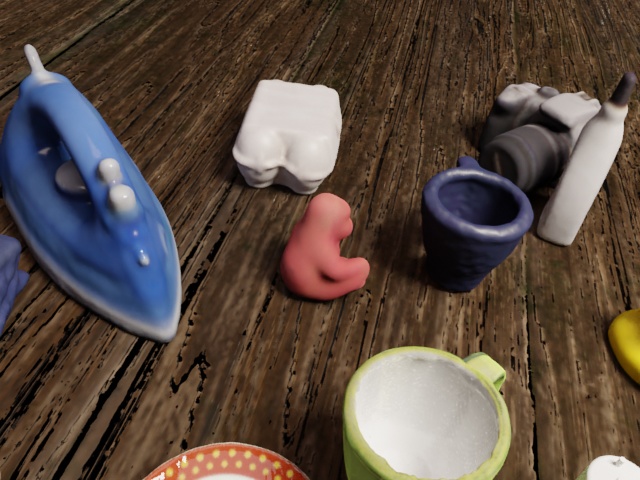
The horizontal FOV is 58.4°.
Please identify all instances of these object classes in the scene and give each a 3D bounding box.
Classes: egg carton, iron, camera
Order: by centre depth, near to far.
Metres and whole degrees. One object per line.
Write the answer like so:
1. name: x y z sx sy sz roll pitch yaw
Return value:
1. iron: -0.185 -0.047 0.467 0.119 0.141 0.257 -25 52 -30
2. egg carton: -0.031 -0.114 0.616 0.107 0.069 0.150 7 43 -1
3. camera: 0.232 -0.112 0.629 0.137 0.101 0.142 -22 50 -28

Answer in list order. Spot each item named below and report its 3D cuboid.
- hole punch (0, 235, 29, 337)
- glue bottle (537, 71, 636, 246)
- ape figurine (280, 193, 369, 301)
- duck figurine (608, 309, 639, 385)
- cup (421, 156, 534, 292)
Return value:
1. hole punch: -0.283 0.024 0.413 0.108 0.091 0.101 3 43 -5
2. glue bottle: 0.257 -0.079 0.545 0.037 0.173 0.078 22 45 15
3. ape figurine: 0.004 0.002 0.480 0.076 0.092 0.077 -10 46 -18
4. duck figurine: 0.289 0.077 0.447 0.078 0.086 0.104 -15 47 -23
5. cup: 0.126 -0.011 0.509 0.091 0.095 0.117 6 43 -2
